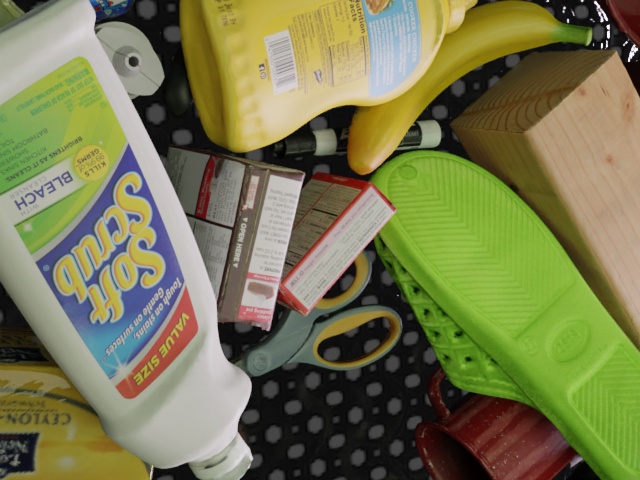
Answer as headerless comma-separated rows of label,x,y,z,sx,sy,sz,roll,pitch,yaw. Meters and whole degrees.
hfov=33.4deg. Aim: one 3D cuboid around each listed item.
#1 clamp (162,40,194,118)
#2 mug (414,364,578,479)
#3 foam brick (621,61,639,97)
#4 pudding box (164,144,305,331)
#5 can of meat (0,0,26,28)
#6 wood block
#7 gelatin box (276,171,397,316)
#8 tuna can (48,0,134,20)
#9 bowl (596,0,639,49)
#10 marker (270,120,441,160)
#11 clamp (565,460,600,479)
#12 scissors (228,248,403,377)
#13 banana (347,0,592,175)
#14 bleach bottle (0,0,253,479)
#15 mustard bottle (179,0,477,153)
clamp,-0.035,-0.157,0.646,0.120,0.039,0.171,-2,103,-37
mug,0.120,0.132,0.744,0.081,0.093,0.117,-35,92,-23
foam brick,0.234,-0.095,0.766,0.051,0.078,0.053,24,86,-26
pudding box,-0.060,-0.005,0.614,0.039,0.114,0.090,10,94,-31
can of meat,-0.197,-0.086,0.548,0.057,0.084,0.102,45,77,-25
wood block,0.193,-0.022,0.750,0.090,0.091,0.206,-41,114,-15
gelatin box,-0.004,0.001,0.664,0.030,0.073,0.089,46,77,-25
tuna can,-0.127,-0.160,0.571,0.033,0.086,0.086,-15,104,-26
bowl,0.244,-0.208,0.765,0.161,0.055,0.162,-4,100,-26
marker,0.024,-0.066,0.698,0.120,0.020,0.020,-7,101,-25
clamp,0.169,0.212,0.785,0.209,0.036,0.164,-17,127,-17
scissors,-0.036,0.058,0.690,0.201,0.016,0.096,-9,101,-25
banana,0.083,-0.110,0.695,0.197,0.070,0.037,-32,133,-17
bleach bottle,-0.098,0.014,0.524,0.102,0.068,0.251,-35,111,-19
mustard bottle,0.015,-0.124,0.627,0.191,0.058,0.096,-22,116,-26
